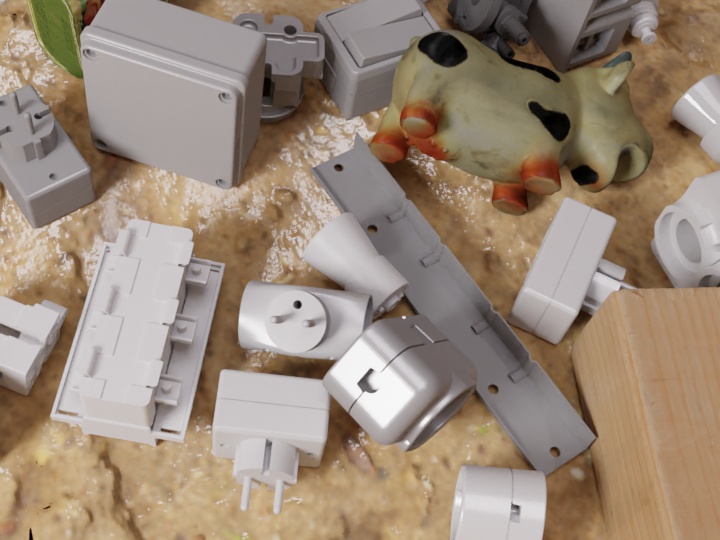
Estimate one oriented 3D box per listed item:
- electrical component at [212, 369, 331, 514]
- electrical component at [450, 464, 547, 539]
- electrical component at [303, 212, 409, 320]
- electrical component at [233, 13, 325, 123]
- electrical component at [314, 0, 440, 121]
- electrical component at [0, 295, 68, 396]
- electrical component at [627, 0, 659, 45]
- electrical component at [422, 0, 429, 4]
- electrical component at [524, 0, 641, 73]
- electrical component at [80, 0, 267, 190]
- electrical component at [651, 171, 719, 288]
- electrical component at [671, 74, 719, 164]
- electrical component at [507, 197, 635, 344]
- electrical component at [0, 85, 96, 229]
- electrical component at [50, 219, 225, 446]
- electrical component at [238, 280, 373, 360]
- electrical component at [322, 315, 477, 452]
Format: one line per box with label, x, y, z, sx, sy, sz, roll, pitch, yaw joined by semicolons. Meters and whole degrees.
electrical component;-0.054;0.105;0.631;0.066;0.047;0.076;7;60;-4
electrical component;0.079;0.141;0.625;0.047;0.055;0.055;9;60;1
electrical component;0.000;0.000;0.702;0.044;0.044;0.065;-38;76;-25
electrical component;-0.067;-0.142;0.763;0.078;0.057;0.058;2;60;-7
electrical component;0.020;-0.163;0.785;0.096;0.061;0.061;-22;66;-19
electrical component;-0.216;0.040;0.647;0.055;0.048;0.066;23;60;-3
electrical component;0.218;-0.212;0.853;0.040;0.040;0.078;-6;62;-11
electrical component;0.039;-0.260;0.853;0.077;0.044;0.079;35;62;12
electrical component;0.146;-0.261;0.833;0.060;0.105;0.186;-22;66;-19
electrical component;-0.122;-0.118;0.713;0.109;0.108;0.056;18;57;2
electrical component;0.259;0.016;0.700;0.062;0.089;0.150;-17;64;-17
electrical component;0.267;-0.111;0.800;0.045;0.045;0.055;-29;69;-22
electrical component;0.151;0.008;0.714;0.076;0.047;0.083;25;60;7
electrical component;-0.216;-0.085;0.700;0.047;0.075;0.083;-30;69;-22
electrical component;-0.132;0.035;0.650;0.079;0.063;0.121;10;60;-2
electrical component;-0.035;0.031;0.651;0.077;0.079;0.043;7;88;8
electrical component;0.029;0.067;0.637;0.059;0.095;0.053;45;106;17
